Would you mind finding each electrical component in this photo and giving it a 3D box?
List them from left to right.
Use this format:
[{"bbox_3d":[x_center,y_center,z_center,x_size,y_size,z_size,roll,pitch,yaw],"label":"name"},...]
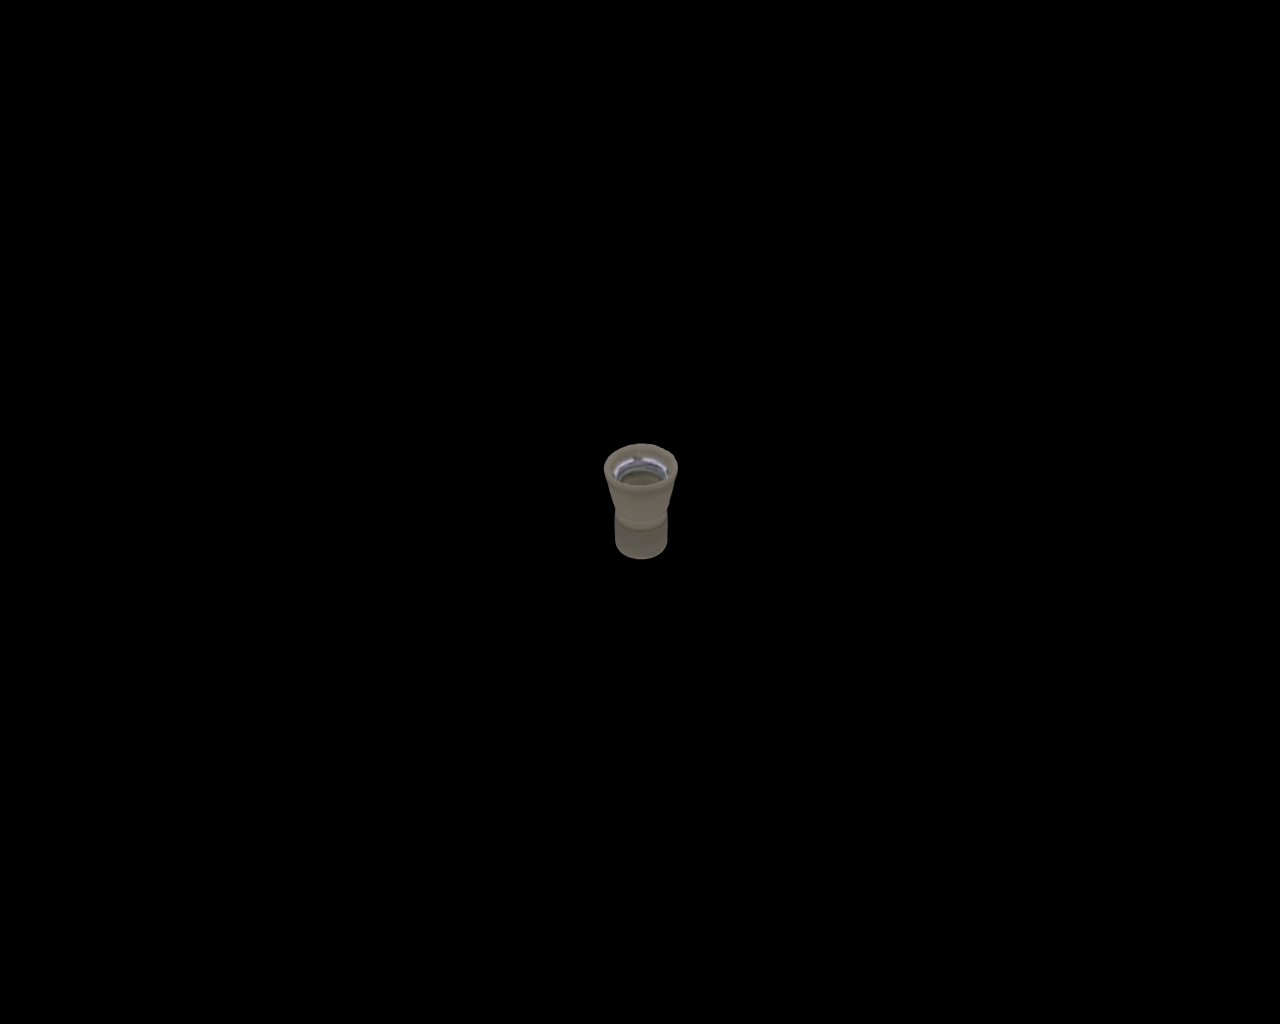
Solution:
[{"bbox_3d":[0.001,-0.003,0.650,0.044,0.065,0.044,0,38,0],"label":"electrical component"}]
